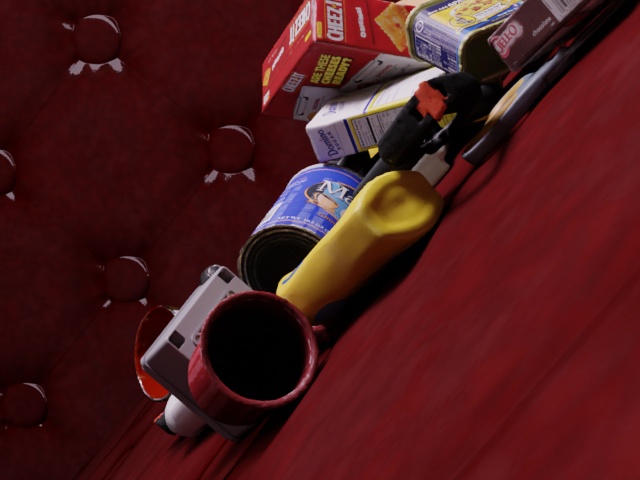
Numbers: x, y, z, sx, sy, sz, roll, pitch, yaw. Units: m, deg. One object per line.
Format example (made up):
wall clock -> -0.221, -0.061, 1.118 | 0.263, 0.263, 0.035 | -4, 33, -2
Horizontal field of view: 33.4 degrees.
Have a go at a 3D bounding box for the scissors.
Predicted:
scissors -> 0.181, -0.137, 0.825 | 0.202, 0.016, 0.096 | -48, 5, 24

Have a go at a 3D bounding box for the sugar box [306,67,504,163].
sugar box -> 0.083, -0.128, 1.034 | 0.176, 0.048, 0.093 | -15, 21, 26

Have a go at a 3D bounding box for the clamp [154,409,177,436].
clamp -> -0.146, 0.187, 1.315 | 0.172, 0.039, 0.120 | -36, 7, 46

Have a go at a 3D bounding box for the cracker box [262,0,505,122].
cracker box -> 0.063, -0.181, 1.125 | 0.164, 0.213, 0.072 | 137, 136, -61

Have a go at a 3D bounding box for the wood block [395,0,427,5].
wood block -> 0.126, -0.236, 1.248 | 0.207, 0.090, 0.090 | -17, 26, 39

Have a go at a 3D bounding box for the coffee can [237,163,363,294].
coffee can -> -0.007, 0.001, 1.008 | 0.103, 0.103, 0.140 | -48, 5, 31

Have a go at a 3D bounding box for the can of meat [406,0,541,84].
can of meat -> 0.143, -0.187, 0.966 | 0.102, 0.057, 0.084 | -25, 37, -19

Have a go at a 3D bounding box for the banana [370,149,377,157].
banana -> 0.079, -0.097, 1.196 | 0.198, 0.069, 0.037 | 172, 112, -70

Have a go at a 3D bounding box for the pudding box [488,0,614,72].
pudding box -> 0.192, -0.184, 0.811 | 0.089, 0.039, 0.114 | -33, -6, -36

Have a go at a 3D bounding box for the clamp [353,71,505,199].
clamp -> 0.096, -0.096, 0.862 | 0.164, 0.036, 0.210 | -39, -8, -6

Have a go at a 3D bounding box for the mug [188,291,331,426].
mug -> -0.046, 0.094, 0.838 | 0.117, 0.093, 0.082 | -19, -16, -26

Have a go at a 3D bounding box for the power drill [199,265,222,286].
power drill -> -0.106, 0.060, 1.462 | 0.187, 0.057, 0.184 | -48, -22, -38

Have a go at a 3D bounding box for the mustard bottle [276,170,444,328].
mustard bottle -> 0.016, 0.023, 0.869 | 0.096, 0.058, 0.192 | -34, -11, -46

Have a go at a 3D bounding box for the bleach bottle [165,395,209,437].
bleach bottle -> -0.105, 0.142, 1.123 | 0.102, 0.068, 0.251 | -53, 3, -38
